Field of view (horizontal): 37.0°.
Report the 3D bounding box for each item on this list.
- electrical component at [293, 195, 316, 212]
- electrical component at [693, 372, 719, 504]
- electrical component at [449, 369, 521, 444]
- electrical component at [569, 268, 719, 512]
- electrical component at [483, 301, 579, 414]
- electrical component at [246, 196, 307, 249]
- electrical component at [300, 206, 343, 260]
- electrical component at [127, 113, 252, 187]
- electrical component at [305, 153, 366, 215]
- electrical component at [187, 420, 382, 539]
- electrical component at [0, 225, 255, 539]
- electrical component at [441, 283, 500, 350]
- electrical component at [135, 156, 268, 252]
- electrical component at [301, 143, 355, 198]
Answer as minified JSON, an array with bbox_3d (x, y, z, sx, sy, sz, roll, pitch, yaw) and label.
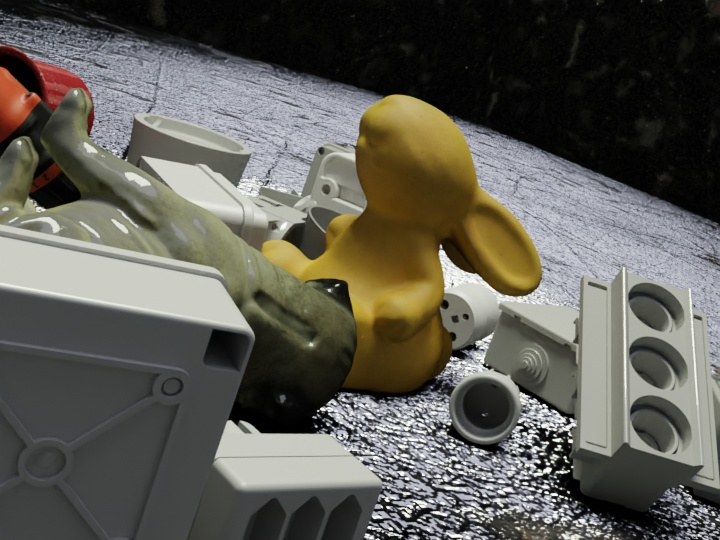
[{"bbox_3d":[-0.034,-0.047,0.980,0.043,0.043,0.062,23,12,18],"label":"electrical component"},{"bbox_3d":[0.241,0.110,0.675,0.062,0.061,0.096,20,13,6],"label":"electrical component"},{"bbox_3d":[0.075,0.077,0.626,0.040,0.040,0.046,21,7,11],"label":"electrical component"},{"bbox_3d":[0.156,0.068,0.609,0.079,0.063,0.121,17,48,-6],"label":"electrical component"},{"bbox_3d":[0.149,0.063,0.767,0.100,0.048,0.100,6,18,-44],"label":"electrical component"},{"bbox_3d":[-0.075,-0.022,0.798,0.056,0.050,0.089,23,13,19],"label":"electrical component"},{"bbox_3d":[0.000,0.000,0.783,0.099,0.064,0.099,18,13,-4],"label":"electrical component"},{"bbox_3d":[-0.157,-0.094,0.962,0.108,0.060,0.108,18,13,-4],"label":"electrical component"},{"bbox_3d":[-0.008,-0.048,0.902,0.054,0.095,0.059,24,14,22],"label":"electrical component"},{"bbox_3d":[-0.044,0.083,0.411,0.066,0.047,0.077,8,17,-40],"label":"electrical component"},{"bbox_3d":[-0.103,0.047,0.342,0.109,0.108,0.056,12,17,-27],"label":"electrical component"},{"bbox_3d":[0.074,0.034,0.792,0.045,0.045,0.055,24,14,21],"label":"electrical component"},{"bbox_3d":[-0.109,-0.020,0.683,0.057,0.078,0.113,9,16,-29],"label":"electrical component"},{"bbox_3d":[0.004,-0.071,1.057,0.113,0.078,0.057,25,11,26],"label":"electrical component"}]
